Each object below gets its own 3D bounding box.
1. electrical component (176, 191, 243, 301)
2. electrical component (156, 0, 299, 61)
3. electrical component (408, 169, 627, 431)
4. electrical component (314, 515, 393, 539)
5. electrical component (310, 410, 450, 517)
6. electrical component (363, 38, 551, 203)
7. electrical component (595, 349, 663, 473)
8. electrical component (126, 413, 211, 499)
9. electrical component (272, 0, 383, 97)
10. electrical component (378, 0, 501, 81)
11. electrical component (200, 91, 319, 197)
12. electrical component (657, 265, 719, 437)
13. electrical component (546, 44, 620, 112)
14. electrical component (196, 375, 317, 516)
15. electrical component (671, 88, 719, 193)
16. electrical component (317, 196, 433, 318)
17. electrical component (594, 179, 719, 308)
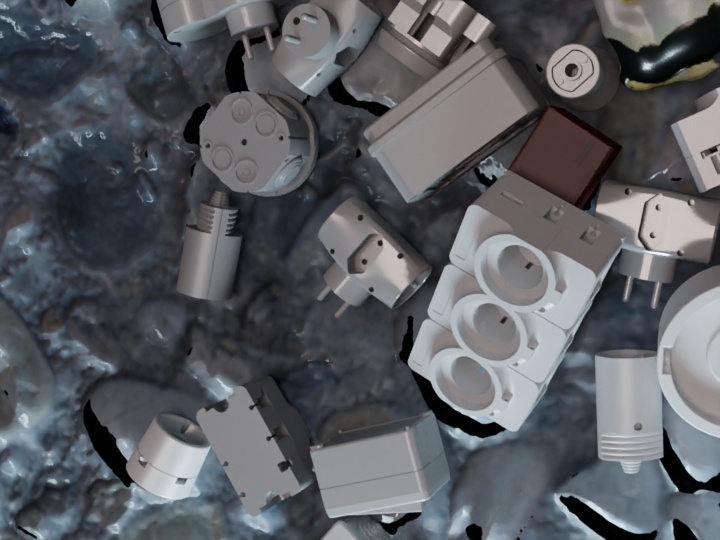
[{"bbox_3d":[-0.114,-0.021,0.830,0.043,0.043,0.081,14,99,19],"label":"electrical component"},{"bbox_3d":[-0.083,-0.194,0.799,0.138,0.052,0.073,-16,89,21],"label":"electrical component"},{"bbox_3d":[0.098,0.025,0.712,0.089,0.062,0.150,31,131,16],"label":"electrical component"},{"bbox_3d":[-0.003,0.241,0.807,0.100,0.048,0.099,43,107,12],"label":"electrical component"},{"bbox_3d":[0.011,0.146,0.788,0.096,0.062,0.061,-15,89,21],"label":"electrical component"},{"bbox_3d":[0.067,-0.102,0.737,0.113,0.078,0.057,-36,85,20],"label":"electrical component"},{"bbox_3d":[0.182,0.097,0.728,0.043,0.043,0.081,-1,94,21],"label":"electrical component"},{"bbox_3d":[-0.150,0.146,0.853,0.055,0.055,0.047,32,101,15],"label":"electrical component"},{"bbox_3d":[-0.030,-0.168,0.767,0.043,0.079,0.077,46,108,12],"label":"electrical component"},{"bbox_3d":[0.049,-0.167,0.750,0.078,0.058,0.057,39,104,14],"label":"electrical component"},{"bbox_3d":[-0.076,-0.095,0.806,0.080,0.051,0.080,2,95,20],"label":"electrical component"},{"bbox_3d":[0.243,0.047,0.688,0.108,0.060,0.108,3,110,9],"label":"electrical component"},{"bbox_3d":[0.146,-0.129,0.712,0.044,0.065,0.044,2,95,21],"label":"electrical component"},{"bbox_3d":[-0.074,0.132,0.821,0.050,0.056,0.089,-33,83,20],"label":"electrical component"},{"bbox_3d":[0.250,-0.093,0.684,0.089,0.050,0.055,-24,86,21],"label":"electrical component"},{"bbox_3d":[0.000,0.000,0.789,0.077,0.043,0.079,44,108,12],"label":"electrical component"},{"bbox_3d":[0.194,-0.015,0.715,0.077,0.043,0.079,13,99,19],"label":"electrical component"}]
